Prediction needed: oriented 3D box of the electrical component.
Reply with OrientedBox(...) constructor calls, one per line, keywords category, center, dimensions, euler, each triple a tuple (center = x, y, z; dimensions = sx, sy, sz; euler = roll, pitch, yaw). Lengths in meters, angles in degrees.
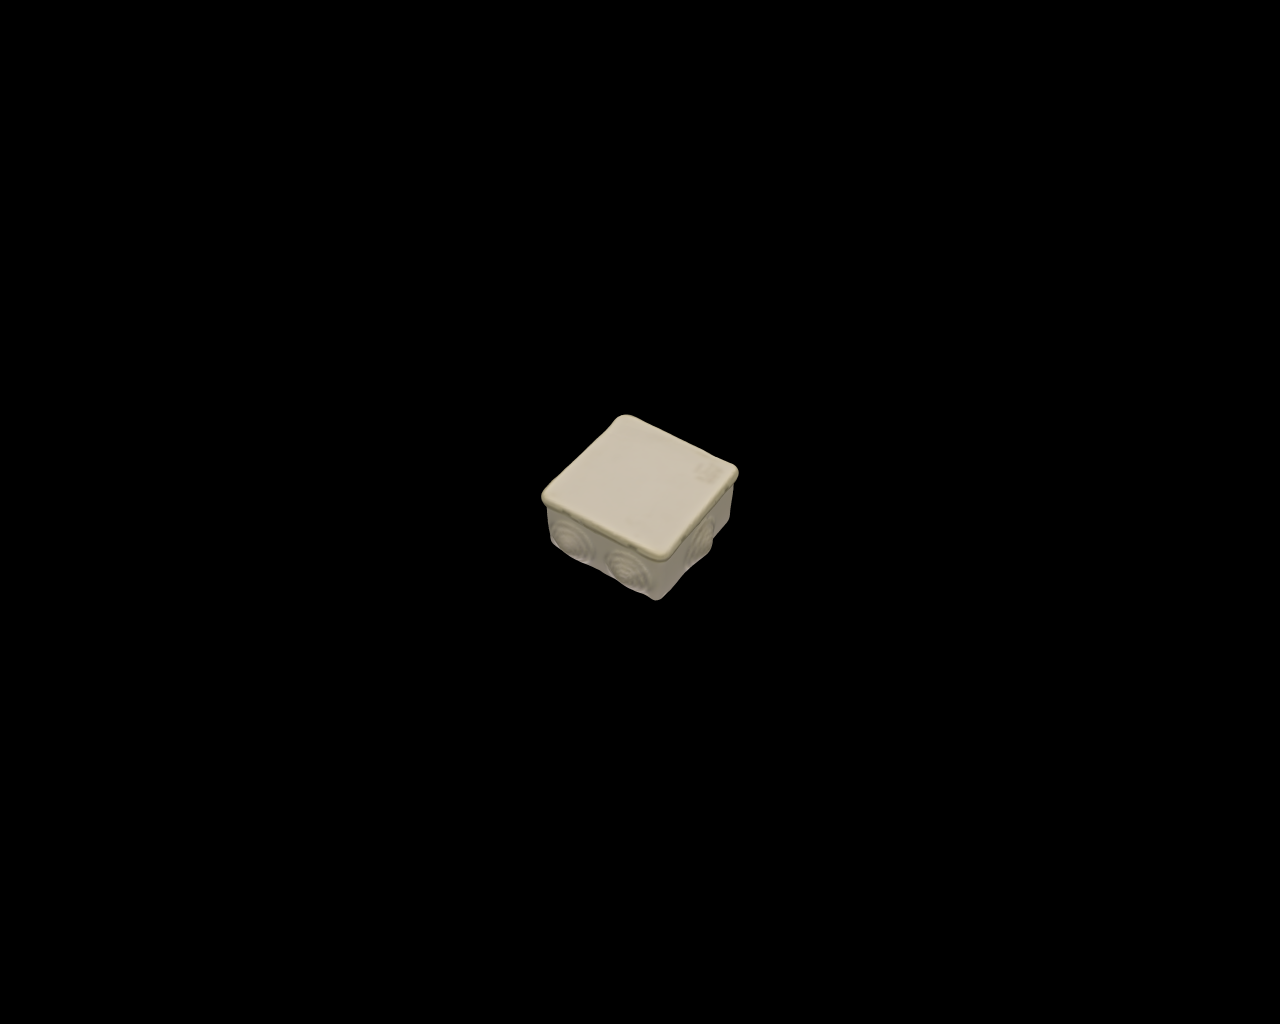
OrientedBox(category="electrical component", center=(0.001, -0.003, 0.650), dimensions=(0.100, 0.048, 0.100), euler=(27, 53, 22))
